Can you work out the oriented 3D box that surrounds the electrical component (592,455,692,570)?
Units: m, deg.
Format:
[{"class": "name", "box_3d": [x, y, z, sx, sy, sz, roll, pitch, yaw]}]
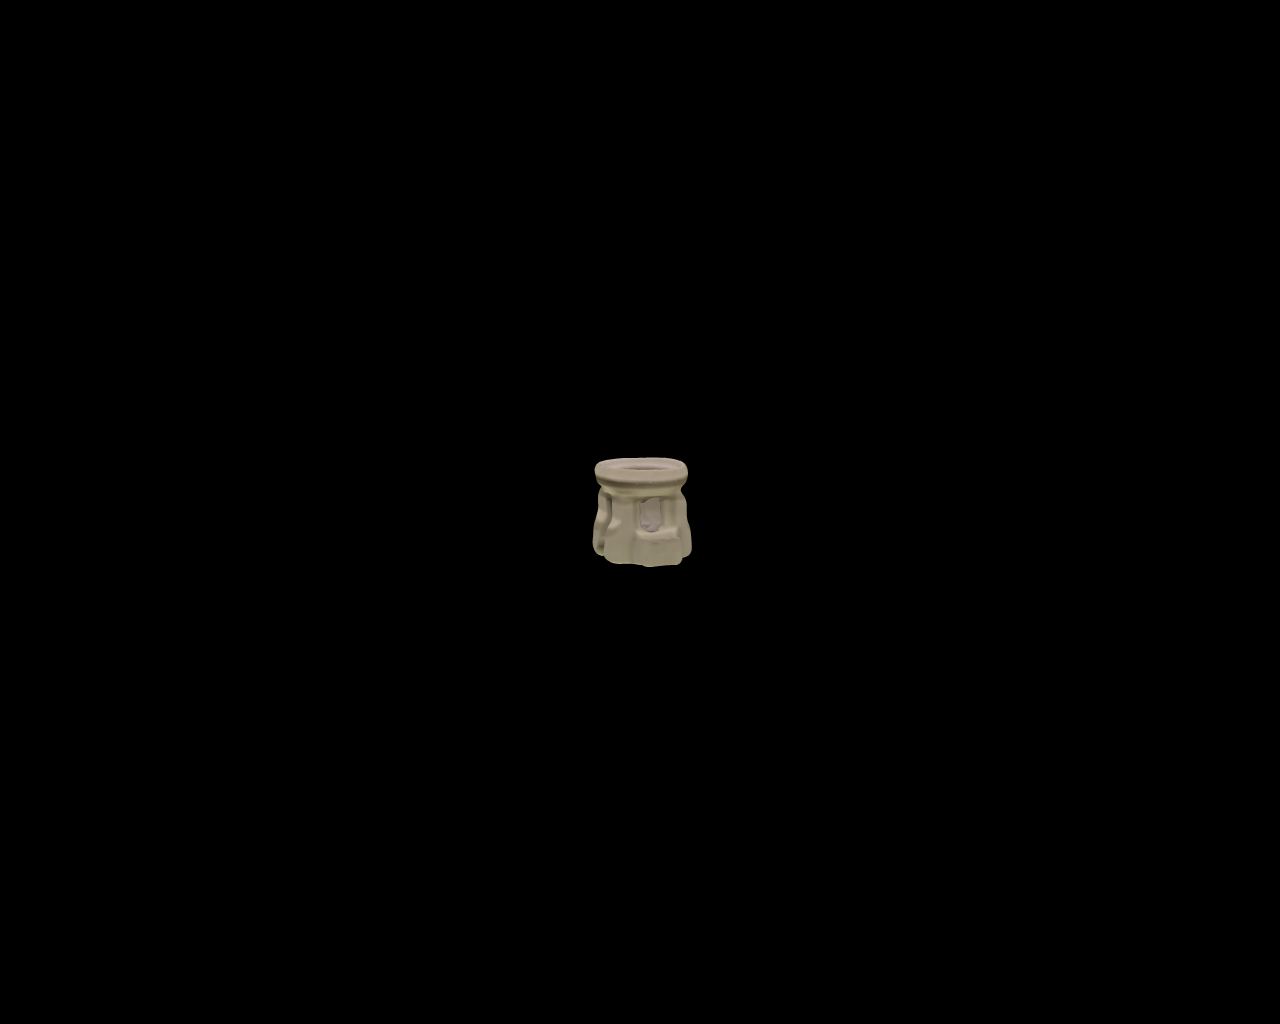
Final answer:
[{"class": "electrical component", "box_3d": [0.001, -0.003, 0.650, 0.058, 0.057, 0.078, -4, 13, -19]}]
